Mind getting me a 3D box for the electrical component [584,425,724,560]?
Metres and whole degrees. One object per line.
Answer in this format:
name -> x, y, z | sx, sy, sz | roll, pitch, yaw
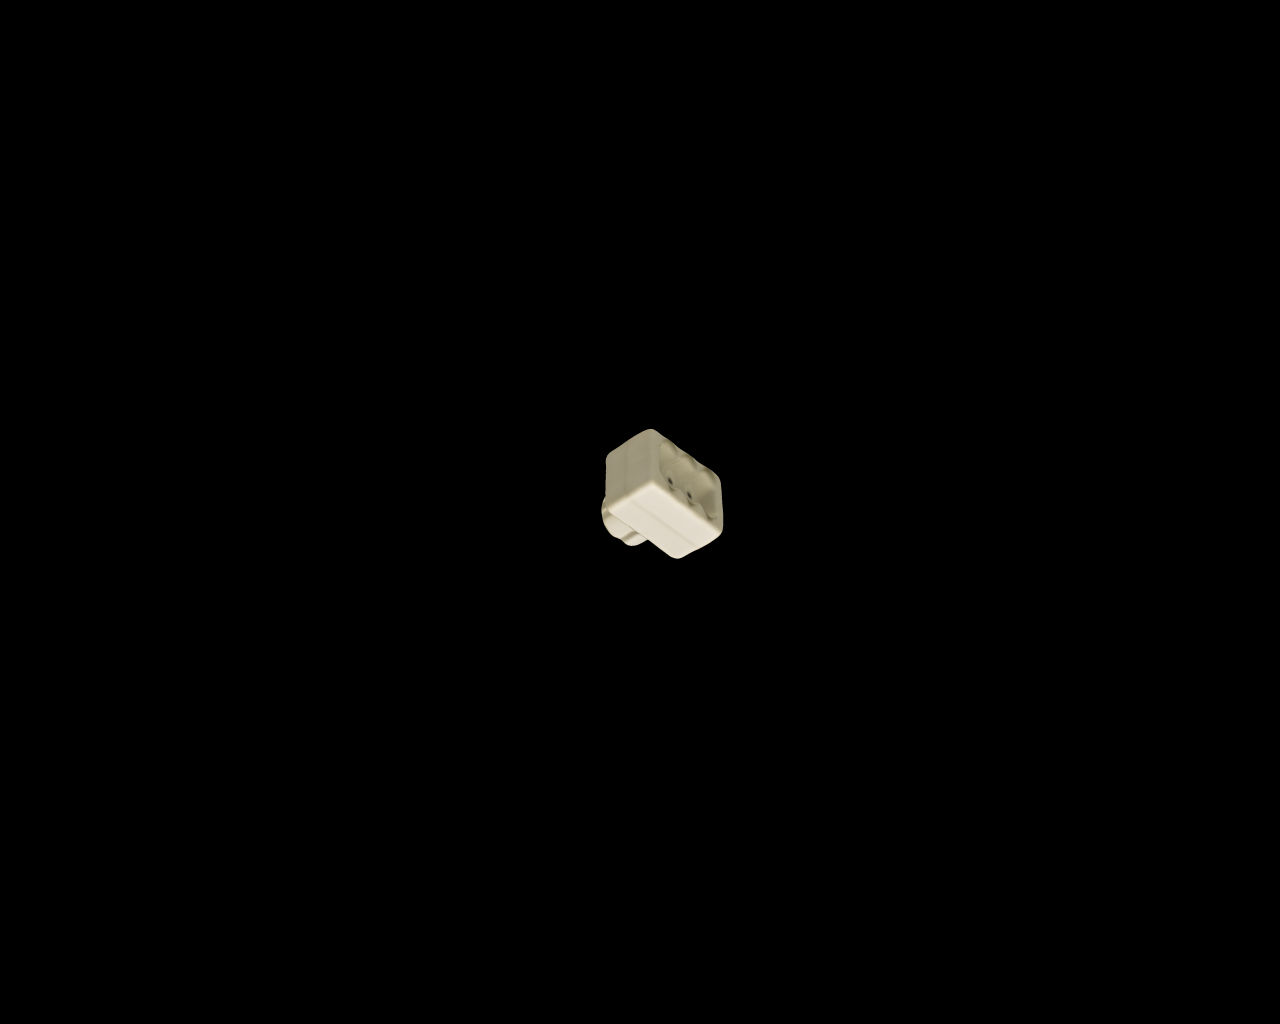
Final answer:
electrical component -> 0.001, -0.003, 0.650 | 0.076, 0.047, 0.065 | -30, -49, 31
